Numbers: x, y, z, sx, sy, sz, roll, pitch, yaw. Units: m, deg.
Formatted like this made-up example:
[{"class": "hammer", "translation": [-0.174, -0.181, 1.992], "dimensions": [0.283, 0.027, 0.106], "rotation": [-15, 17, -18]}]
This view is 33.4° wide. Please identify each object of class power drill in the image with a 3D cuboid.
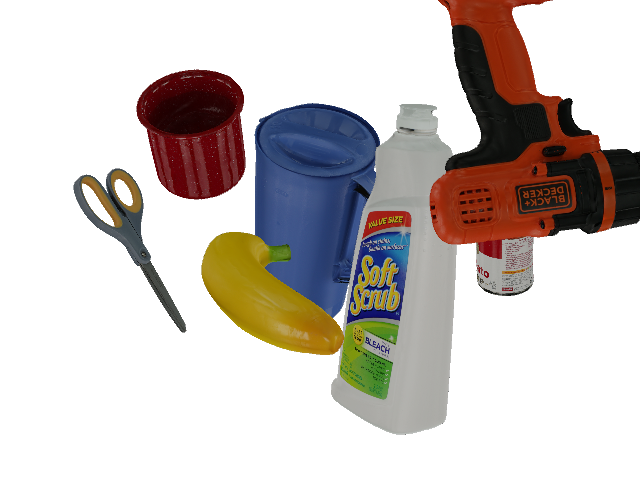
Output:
[{"class": "power drill", "translation": [0.152, -0.096, 0.679], "dimensions": [0.184, 0.187, 0.057], "rotation": [-8, -2, -5]}]

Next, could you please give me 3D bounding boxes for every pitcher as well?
[{"class": "pitcher", "translation": [-0.006, -0.015, 1.188], "dimensions": [0.145, 0.243, 0.149], "rotation": [3, 41, -4]}]

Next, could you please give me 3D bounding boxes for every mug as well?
[{"class": "mug", "translation": [-0.106, -0.099, 0.952], "dimensions": [0.093, 0.117, 0.081], "rotation": [13, -41, 16]}]

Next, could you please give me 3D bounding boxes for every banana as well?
[{"class": "banana", "translation": [-0.038, 0.025, 0.664], "dimensions": [0.069, 0.037, 0.198], "rotation": [-4, 17, -10]}]

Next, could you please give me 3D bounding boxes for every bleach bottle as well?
[{"class": "bleach bottle", "translation": [0.062, 0.018, 0.837], "dimensions": [0.067, 0.251, 0.103], "rotation": [-7, 18, -33]}]

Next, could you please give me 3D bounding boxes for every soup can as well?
[{"class": "soup can", "translation": [0.215, 0.004, 1.238], "dimensions": [0.068, 0.102, 0.068], "rotation": [-4, 29, 2]}]

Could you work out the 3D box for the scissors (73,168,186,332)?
[{"class": "scissors", "translation": [-0.196, 0.001, 1.187], "dimensions": [0.016, 0.201, 0.096], "rotation": [-27, 20, 35]}]
